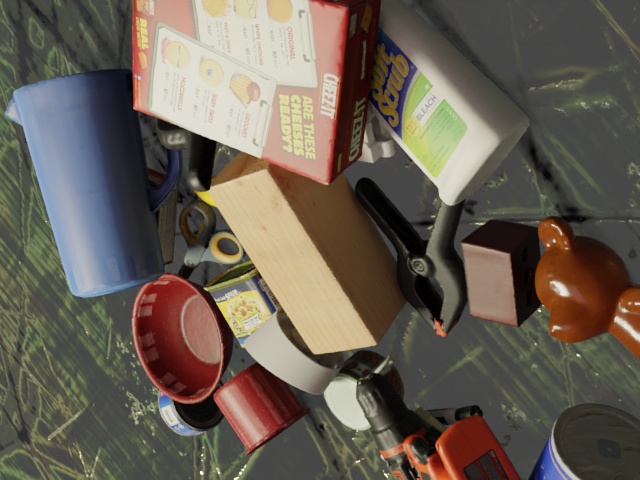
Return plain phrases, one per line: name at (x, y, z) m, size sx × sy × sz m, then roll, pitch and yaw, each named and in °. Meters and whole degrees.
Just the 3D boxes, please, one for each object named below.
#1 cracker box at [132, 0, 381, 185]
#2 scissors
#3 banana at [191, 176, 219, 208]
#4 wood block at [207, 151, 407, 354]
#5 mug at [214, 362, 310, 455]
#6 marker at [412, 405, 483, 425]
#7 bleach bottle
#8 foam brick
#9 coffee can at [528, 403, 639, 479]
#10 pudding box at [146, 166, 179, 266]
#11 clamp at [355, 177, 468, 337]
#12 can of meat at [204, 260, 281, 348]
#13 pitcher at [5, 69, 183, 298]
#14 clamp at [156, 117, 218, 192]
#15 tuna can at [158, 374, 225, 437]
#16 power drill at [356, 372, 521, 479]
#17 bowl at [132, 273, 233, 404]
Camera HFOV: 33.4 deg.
cracker box at (-0.060, -0.163, 0.922) m, size 0.214 × 0.072 × 0.164 m, roll 22°, pitch 128°, yaw 22°
scissors at (-0.134, 0.028, 1.265) m, size 0.096 × 0.016 × 0.202 m, roll 27°, pitch 143°, yaw 12°
banana at (-0.071, -0.067, 1.134) m, size 0.198 × 0.037 × 0.069 m, roll -28°, pitch 76°, yaw 48°
wood block at (-0.007, 0.002, 1.041) m, size 0.090 × 0.090 × 0.206 m, roll -14°, pitch 116°, yaw 42°
mug at (-0.072, 0.197, 1.273) m, size 0.081 × 0.093 × 0.117 m, roll 54°, pitch 175°, yaw 10°
marker at (0.123, 0.187, 1.123) m, size 0.121 × 0.020 × 0.020 m, roll -16°, pitch 104°, yaw 48°
bleach bottle at (0.062, -0.152, 0.930) m, size 0.251 × 0.067 × 0.103 m, roll 46°, pitch 137°, yaw 14°
foam brick at (0.165, 0.028, 0.956) m, size 0.051 × 0.052 × 0.078 m, roll 11°, pitch 124°, yaw 39°
coffee can at (0.242, 0.233, 0.977) m, size 0.103 × 0.102 × 0.140 m, roll 34°, pitch 135°, yaw 23°
pudding box at (-0.215, -0.032, 1.277) m, size 0.090 × 0.039 × 0.113 m, roll 24°, pitch 122°, yaw 32°
clamp at (0.093, 0.011, 1.022) m, size 0.120 × 0.039 × 0.171 m, roll 17°, pitch 127°, yaw 41°
can of meat at (-0.070, 0.069, 1.202) m, size 0.102 × 0.057 × 0.084 m, roll -19°, pitch 103°, yaw 48°
pitcher at (-0.239, -0.066, 1.188) m, size 0.149 × 0.144 × 0.243 m, roll -8°, pitch 96°, yaw 50°
clamp at (-0.112, -0.113, 1.068) m, size 0.210 × 0.164 × 0.036 m, roll 14°, pitch 139°, yaw 48°
tuna can at (-0.160, 0.204, 1.353) m, size 0.034 × 0.086 × 0.086 m, roll -28°, pitch 95°, yaw 47°
power drill at (0.113, 0.207, 1.028) m, size 0.184 × 0.057 × 0.188 m, roll 58°, pitch 162°, yaw -2°
bowl at (-0.157, 0.114, 1.298) m, size 0.162 × 0.055 × 0.162 m, roll 10°, pitch 106°, yaw 38°
